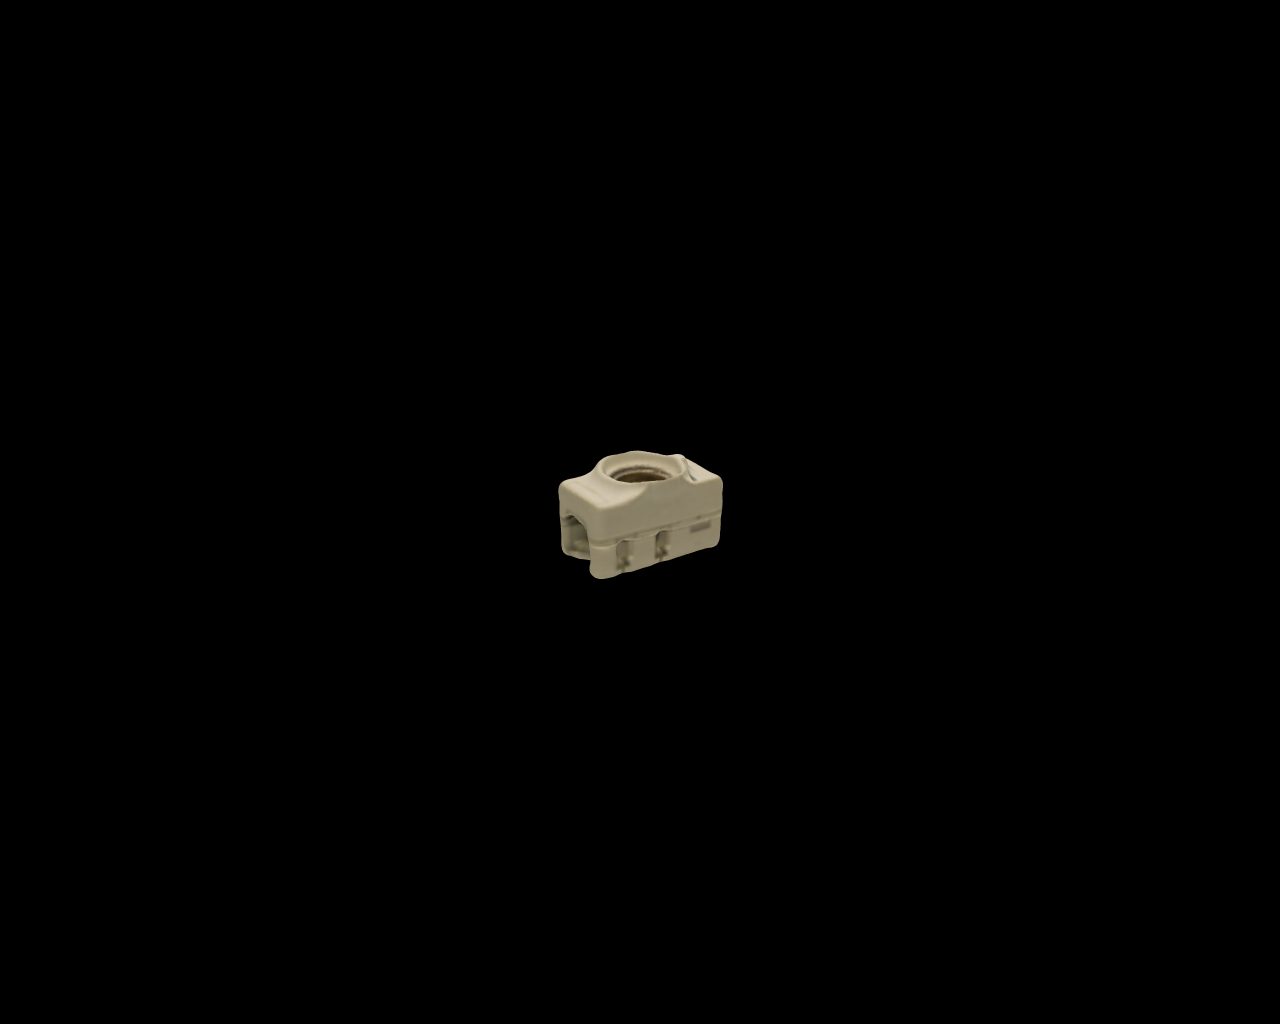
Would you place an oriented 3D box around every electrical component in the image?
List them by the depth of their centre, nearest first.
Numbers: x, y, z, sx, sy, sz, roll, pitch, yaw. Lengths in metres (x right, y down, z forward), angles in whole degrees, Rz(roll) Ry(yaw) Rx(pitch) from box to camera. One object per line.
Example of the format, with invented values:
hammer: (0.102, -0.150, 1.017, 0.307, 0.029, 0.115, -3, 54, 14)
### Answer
electrical component: (0.001, -0.003, 0.650, 0.090, 0.055, 0.050, -14, 27, -29)
